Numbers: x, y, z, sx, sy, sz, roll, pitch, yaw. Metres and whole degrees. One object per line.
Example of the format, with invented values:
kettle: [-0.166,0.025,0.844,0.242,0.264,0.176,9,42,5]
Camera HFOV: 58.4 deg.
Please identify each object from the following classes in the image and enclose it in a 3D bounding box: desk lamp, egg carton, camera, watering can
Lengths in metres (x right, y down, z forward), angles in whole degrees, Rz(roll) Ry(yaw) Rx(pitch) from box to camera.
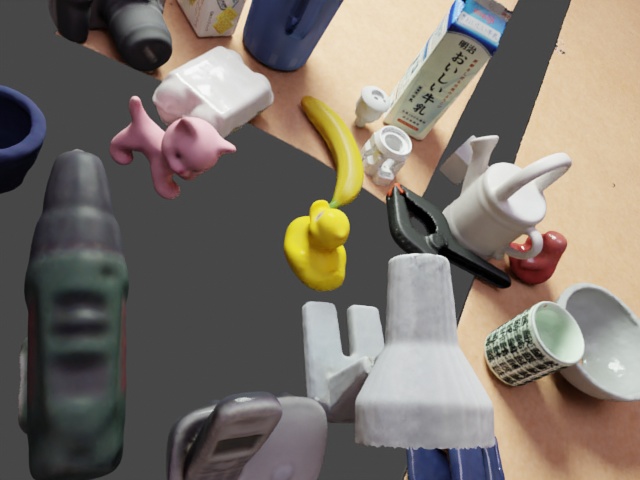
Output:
desk lamp: [0.065,0.118,0.555,0.118,0.213,0.203,7,57,-23]
egg carton: [-0.134,-0.183,0.735,0.107,0.069,0.150,41,51,1]
camera: [-0.251,-0.290,0.723,0.143,0.100,0.136,-14,68,-33]
watering can: [0.251,-0.062,0.777,0.173,0.193,0.101,47,51,7]

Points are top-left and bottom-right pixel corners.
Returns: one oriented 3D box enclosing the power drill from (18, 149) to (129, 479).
power drill: [-0.196,0.076,0.450,0.076,0.208,0.229,0,60,-27]

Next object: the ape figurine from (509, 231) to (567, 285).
ape figurine: [0.318,0.018,0.827,0.078,0.092,0.076,-20,71,-35]

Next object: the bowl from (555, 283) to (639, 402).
bowl: [0.368,0.147,0.783,0.168,0.074,0.167,13,55,-20]

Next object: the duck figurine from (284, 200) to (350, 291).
duck figurine: [0.006,0.002,0.680,0.078,0.086,0.104,-5,63,-30]

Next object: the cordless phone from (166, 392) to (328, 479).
cordless phone: [-0.047,0.169,0.483,0.148,0.184,0.094,-3,62,-28]

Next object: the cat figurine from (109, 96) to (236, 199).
cat figurine: [-0.164,-0.111,0.643,0.128,0.117,0.067,36,51,-2]

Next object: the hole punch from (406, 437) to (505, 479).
hole punch: [0.154,0.238,0.604,0.101,0.091,0.108,12,56,-20]

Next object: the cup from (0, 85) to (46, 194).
cup: [-0.330,-0.099,0.565,0.117,0.094,0.092,49,51,8]
